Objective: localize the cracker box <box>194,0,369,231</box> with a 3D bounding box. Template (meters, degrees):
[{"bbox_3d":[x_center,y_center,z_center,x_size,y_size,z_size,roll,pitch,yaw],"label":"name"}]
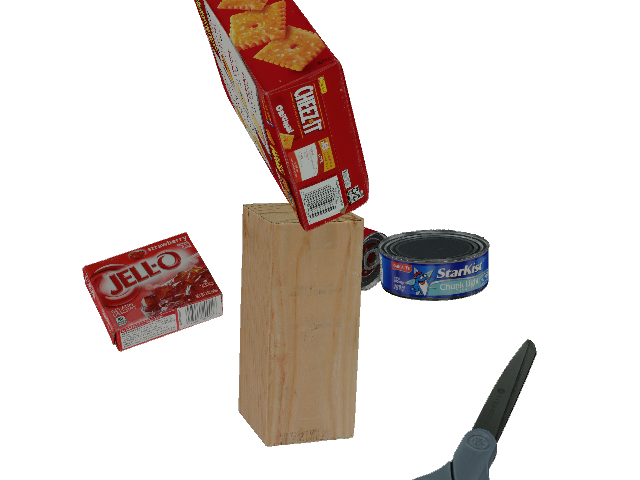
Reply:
[{"bbox_3d":[-0.038,-0.139,0.919,0.072,0.214,0.164,-24,-41,-7],"label":"cracker box"}]

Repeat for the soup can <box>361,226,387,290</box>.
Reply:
[{"bbox_3d":[0.020,0.009,1.211,0.102,0.068,0.068,22,14,37],"label":"soup can"}]

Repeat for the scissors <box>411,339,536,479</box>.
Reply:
[{"bbox_3d":[0.095,0.124,0.561,0.096,0.016,0.201,27,45,33],"label":"scissors"}]

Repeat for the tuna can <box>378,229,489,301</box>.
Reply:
[{"bbox_3d":[0.088,0.019,0.830,0.086,0.034,0.086,-3,15,1],"label":"tuna can"}]

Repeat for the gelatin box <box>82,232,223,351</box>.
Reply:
[{"bbox_3d":[-0.130,0.038,0.825,0.089,0.030,0.073,-19,49,-20],"label":"gelatin box"}]

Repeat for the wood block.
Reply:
[{"bbox_3d":[-0.020,0.074,0.988,0.090,0.206,0.091,-2,13,-20],"label":"wood block"}]
